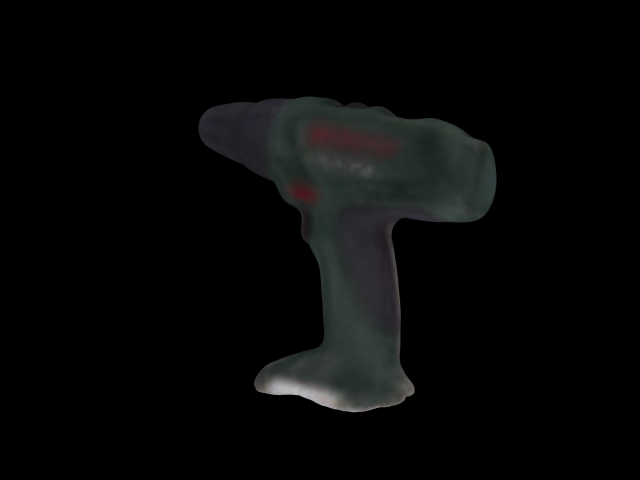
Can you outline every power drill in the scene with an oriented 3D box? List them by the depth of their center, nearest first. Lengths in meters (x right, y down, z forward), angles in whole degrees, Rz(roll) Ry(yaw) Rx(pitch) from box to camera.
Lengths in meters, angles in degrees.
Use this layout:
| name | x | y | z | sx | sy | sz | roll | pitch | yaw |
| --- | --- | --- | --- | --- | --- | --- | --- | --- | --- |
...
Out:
| name | x | y | z | sx | sy | sz | roll | pitch | yaw |
| --- | --- | --- | --- | --- | --- | --- | --- | --- | --- |
| power drill | 0.004 | 0.001 | 0.400 | 0.228 | 0.208 | 0.076 | 2 | 4 | 31 |
